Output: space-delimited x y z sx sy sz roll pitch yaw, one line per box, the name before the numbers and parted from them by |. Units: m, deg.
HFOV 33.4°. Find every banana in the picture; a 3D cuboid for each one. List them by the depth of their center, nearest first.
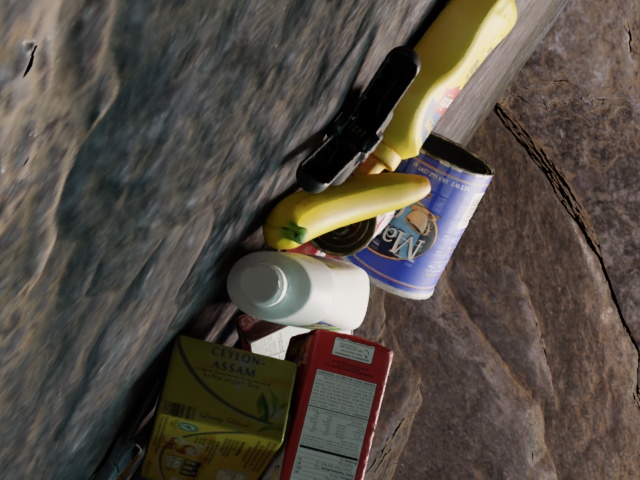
banana | 0.013 -0.022 0.834 0.197 0.070 0.037 -25 122 -52

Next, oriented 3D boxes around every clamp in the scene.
clamp | 0.032 -0.086 0.791 0.120 0.039 0.171 -46 -179 6

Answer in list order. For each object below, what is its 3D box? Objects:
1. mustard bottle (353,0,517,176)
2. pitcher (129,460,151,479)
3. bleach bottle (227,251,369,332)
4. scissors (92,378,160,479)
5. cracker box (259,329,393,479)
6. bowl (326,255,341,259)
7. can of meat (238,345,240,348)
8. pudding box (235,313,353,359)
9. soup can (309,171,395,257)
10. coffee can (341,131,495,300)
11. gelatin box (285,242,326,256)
mustard bottle | 0.089 -0.130 0.903 0.191 0.058 0.096 -53 172 -2
pitcher | -0.116 0.239 0.987 0.242 0.145 0.149 -52 137 -43
bleach bottle | -0.025 0.039 0.860 0.250 0.103 0.068 22 76 -78
scissors | -0.154 0.164 0.877 0.202 0.016 0.096 -56 175 27
cracker box | -0.008 0.185 0.869 0.164 0.072 0.213 142 -37 -78
bowl | -0.003 0.049 1.228 0.162 0.055 0.162 -53 175 -8
can of meat | -0.076 0.146 1.200 0.084 0.057 0.102 -51 174 -11
pudding box | -0.024 0.091 1.048 0.113 0.039 0.090 -23 144 -13
soup can | 0.028 -0.029 0.953 0.069 0.068 0.102 -56 174 18
coffee can | 0.093 -0.027 1.043 0.140 0.103 0.102 -65 171 19
gelatin box | -0.007 0.001 1.041 0.073 0.030 0.089 -55 174 23
